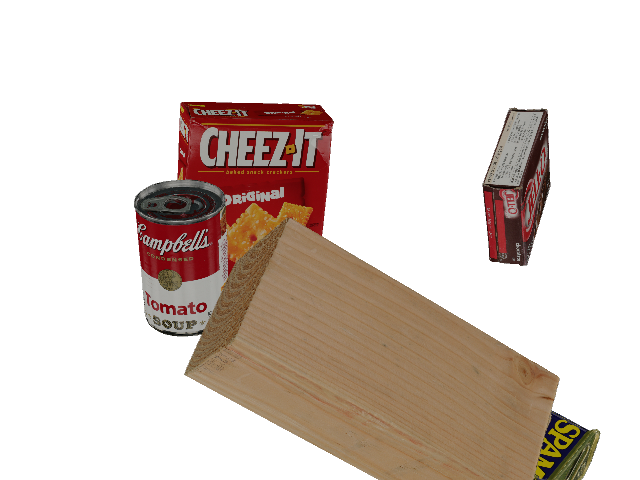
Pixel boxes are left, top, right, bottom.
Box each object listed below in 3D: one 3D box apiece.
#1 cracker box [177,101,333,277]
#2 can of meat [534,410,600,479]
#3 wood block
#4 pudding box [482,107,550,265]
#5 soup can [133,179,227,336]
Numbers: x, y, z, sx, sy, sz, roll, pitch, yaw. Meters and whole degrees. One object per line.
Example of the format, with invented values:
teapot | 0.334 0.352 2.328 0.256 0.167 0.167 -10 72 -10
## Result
cracker box | -0.078 -0.044 1.206 0.164 0.214 0.072 -1 23 -17
can of meat | 0.150 0.165 0.812 0.084 0.057 0.101 27 40 28
wood block | 0.033 0.085 0.671 0.206 0.090 0.090 30 -31 -14
pudding box | 0.173 -0.048 0.934 0.039 0.090 0.113 6 45 19
soup can | -0.105 0.013 0.816 0.068 0.102 0.068 0 30 0
